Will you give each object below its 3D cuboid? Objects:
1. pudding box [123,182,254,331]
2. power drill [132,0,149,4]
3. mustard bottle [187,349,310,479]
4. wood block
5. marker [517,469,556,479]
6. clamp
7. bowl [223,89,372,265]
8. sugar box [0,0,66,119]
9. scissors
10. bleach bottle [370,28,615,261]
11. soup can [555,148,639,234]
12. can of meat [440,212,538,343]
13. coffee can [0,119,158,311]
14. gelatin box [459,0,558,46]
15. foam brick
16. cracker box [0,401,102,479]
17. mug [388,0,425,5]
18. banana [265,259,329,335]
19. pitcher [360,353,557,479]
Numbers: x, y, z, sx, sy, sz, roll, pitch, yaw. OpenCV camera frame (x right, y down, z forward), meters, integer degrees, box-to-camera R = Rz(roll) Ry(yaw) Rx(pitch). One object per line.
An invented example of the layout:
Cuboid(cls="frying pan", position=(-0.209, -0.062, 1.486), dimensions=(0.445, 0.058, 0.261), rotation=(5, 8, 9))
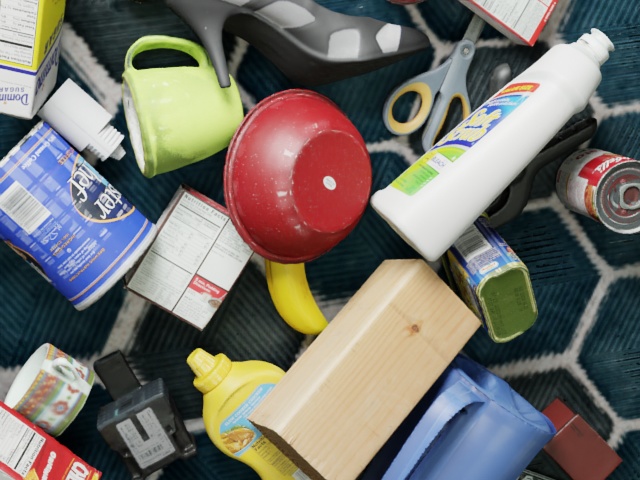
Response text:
Cuboid(cls="pudding box", position=(-0.119, 0.016, 1.003), dimensions=(0.090, 0.039, 0.113), rotation=(31, 94, -14))
Cuboid(cls="power drill", position=(-0.182, -0.321, 0.912), dimensions=(0.187, 0.057, 0.184), rotation=(26, 99, -15))
Cuboid(cls="mustard bottle", position=(-0.056, 0.175, 1.036), dimensions=(0.096, 0.058, 0.191), rotation=(-45, 105, 0))
Cuboid(cls="wood block", position=(0.042, 0.123, 0.993), dimensions=(0.090, 0.090, 0.206), rotation=(46, 74, -13))
Cuboid(cls="marker", position=(0.221, 0.251, 1.117), dimensions=(0.121, 0.020, 0.020), rotation=(22, 98, -13))
Cuboid(cls="clamp", position=(0.174, -0.081, 1.027), dimensions=(0.120, 0.039, 0.171), rotation=(38, 94, -12))
Cuboid(cls="bowl", position=(-0.006, -0.055, 0.960), dimensions=(0.161, 0.055, 0.162), rotation=(-6, 100, -37))
Cuboid(cls="sugar box", position=(-0.238, -0.198, 0.884), dimensions=(0.048, 0.093, 0.176), rotation=(10, 119, -4))
Cuboid(cls="scissors", position=(0.117, -0.175, 1.009), dimensions=(0.096, 0.016, 0.202), rotation=(7, 101, -15))
Cuboid(cls="bleach bottle", position=(0.162, -0.094, 0.965), dimensions=(0.251, 0.103, 0.068), rotation=(-44, 109, 1))
Cuboid(cls="soup can", position=(0.274, -0.049, 1.017), dimensions=(0.068, 0.102, 0.068), rotation=(-2, 102, -9))
Cuboid(cls="can of meat", position=(0.159, 0.036, 1.007), dimensions=(0.057, 0.084, 0.102), rotation=(-28, 134, -3))
Cuboid(cls="coffee can", position=(-0.229, -0.022, 0.943), dimensions=(0.103, 0.103, 0.140), rotation=(-44, 105, 2))
Cuboid(cls="gelatin box", position=(0.178, -0.233, 0.989), dimensions=(0.089, 0.030, 0.073), rotation=(28, 92, -28))
Cuboid(cls="foam brick", position=(0.261, 0.211, 1.099), dimensions=(0.053, 0.051, 0.078), rotation=(-44, 105, 1))
Cuboid(cls="cracker box", position=(-0.331, 0.207, 0.963), dimensions=(0.213, 0.072, 0.164), rotation=(40, 123, -15))
Cuboid(cls="mug", position=(0.075, -0.259, 0.951), dimensions=(0.117, 0.081, 0.093), rotation=(6, 101, -10))
Cuboid(cls="banana", position=(-0.022, 0.009, 1.020), dimensions=(0.069, 0.037, 0.198), rotation=(-16, 107, -29))
Cuboid(cls="pitcher", position=(0.103, 0.235, 1.035), dimensions=(0.149, 0.145, 0.243), rotation=(32, 98, -17))
